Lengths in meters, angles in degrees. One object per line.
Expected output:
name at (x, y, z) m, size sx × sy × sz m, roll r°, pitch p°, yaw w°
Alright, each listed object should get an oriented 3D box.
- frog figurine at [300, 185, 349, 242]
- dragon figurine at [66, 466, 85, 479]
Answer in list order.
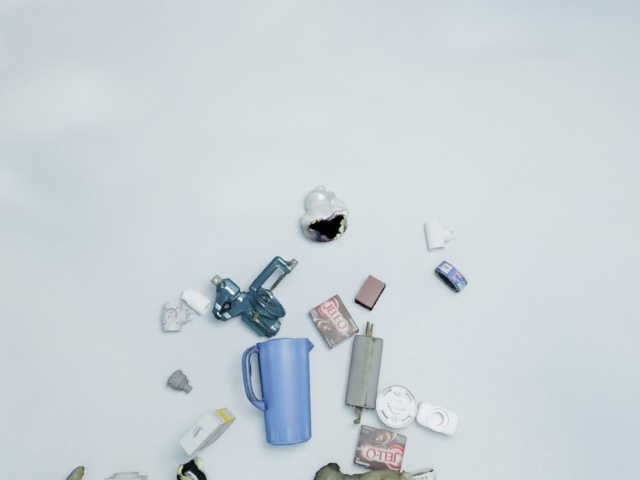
frog figurine at (0.004, -0.072, 1.423) m, size 0.137 × 0.120 × 0.162 m, roll -34°, pitch 37°, yaw 1°
dragon figurine at (-0.610, 0.763, 1.180) m, size 0.242 × 0.121 × 0.413 m, roll 39°, pitch 79°, yaw -2°
